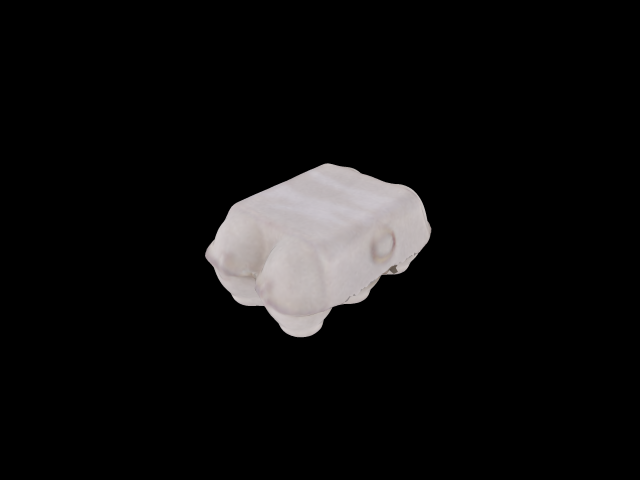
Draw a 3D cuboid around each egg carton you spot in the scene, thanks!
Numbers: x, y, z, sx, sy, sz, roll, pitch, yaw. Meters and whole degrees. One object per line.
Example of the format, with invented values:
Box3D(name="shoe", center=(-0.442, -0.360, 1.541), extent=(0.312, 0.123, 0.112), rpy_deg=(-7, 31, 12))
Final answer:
Box3D(name="egg carton", center=(0.004, 0.001, 0.400), extent=(0.107, 0.069, 0.151), rpy_deg=(24, 38, 35))
